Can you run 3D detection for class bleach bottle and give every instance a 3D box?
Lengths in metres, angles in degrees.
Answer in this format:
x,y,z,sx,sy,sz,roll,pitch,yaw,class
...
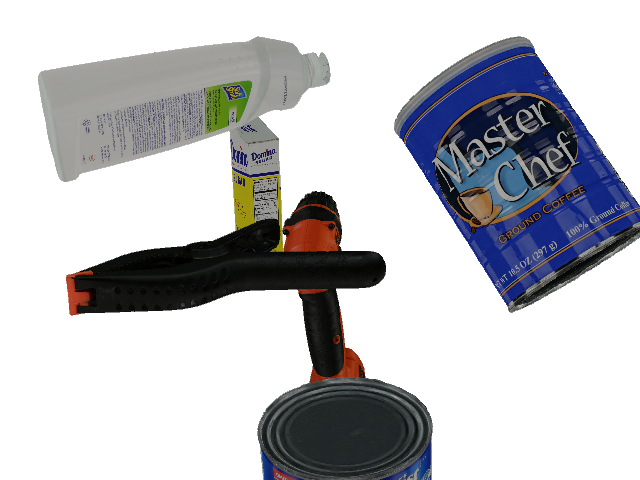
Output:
x,y,z,sx,sy,sz,roll,pitch,yaw,class
-0.114,-0.124,0.940,0.250,0.068,0.103,-13,-31,-15,bleach bottle

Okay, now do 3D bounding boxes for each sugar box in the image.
x,y,z,sx,sy,sz,roll,pitch,yaw,class
-0.079,-0.054,1.312,0.048,0.176,0.093,-12,26,-15,sugar box

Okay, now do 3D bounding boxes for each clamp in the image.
x,y,z,sx,sy,sz,roll,pitch,yaw,class
-0.071,0.021,0.747,0.209,0.036,0.165,-12,15,-36,clamp

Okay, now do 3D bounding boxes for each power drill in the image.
x,y,z,sx,sy,sz,roll,pitch,yaw,class
0.003,0.058,1.018,0.057,0.187,0.184,-8,20,8,power drill

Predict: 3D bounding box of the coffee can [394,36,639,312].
x,y,z,sx,sy,sz,roll,pitch,yaw,class
0.125,-0.041,0.670,0.102,0.140,0.103,-29,-13,-7,coffee can

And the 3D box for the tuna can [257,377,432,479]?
x,y,z,sx,sy,sz,roll,pitch,yaw,class
0.013,0.105,0.527,0.086,0.034,0.086,-3,25,1,tuna can
